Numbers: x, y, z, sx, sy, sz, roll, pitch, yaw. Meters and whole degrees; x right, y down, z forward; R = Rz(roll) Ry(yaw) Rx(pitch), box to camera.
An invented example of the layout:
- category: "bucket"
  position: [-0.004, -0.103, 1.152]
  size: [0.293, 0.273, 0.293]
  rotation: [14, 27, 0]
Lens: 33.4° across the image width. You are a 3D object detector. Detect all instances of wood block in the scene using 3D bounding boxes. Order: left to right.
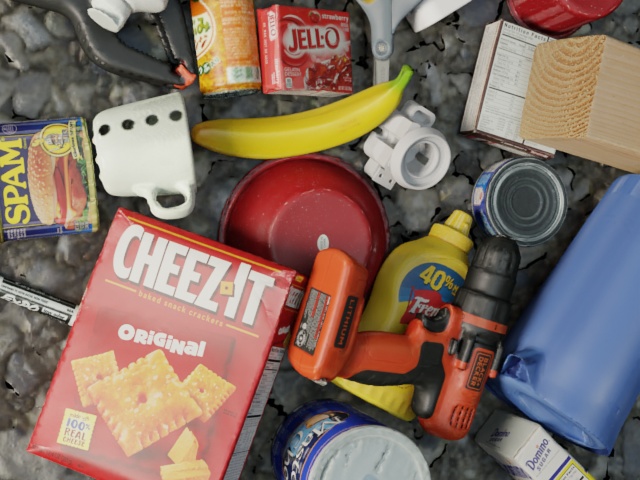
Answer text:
- category: "wood block"
  position: [0.294, -0.113, 0.973]
  size: [0.205, 0.090, 0.091]
  rotation: [12, 88, -30]

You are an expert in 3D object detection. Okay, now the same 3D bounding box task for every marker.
- category: "marker"
  position: [-0.250, 0.046, 0.894]
  size: [0.121, 0.020, 0.020]
  rotation: [23, 85, -14]

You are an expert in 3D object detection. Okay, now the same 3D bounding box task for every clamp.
- category: "clamp"
  position: [-0.191, -0.202, 0.895]
  size: [0.164, 0.036, 0.210]
  rotation: [-40, 100, -14]

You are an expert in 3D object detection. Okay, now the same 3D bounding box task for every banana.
- category: "banana"
  position: [-0.012, -0.104, 0.932]
  size: [0.198, 0.037, 0.069]
  rotation: [-18, 138, -1]

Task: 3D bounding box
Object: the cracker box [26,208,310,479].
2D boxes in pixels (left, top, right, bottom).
- category: "cracker box"
  position: [-0.122, 0.100, 0.873]
  size: [0.164, 0.072, 0.213]
  rotation: [19, 87, 12]

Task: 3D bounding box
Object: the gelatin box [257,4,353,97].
- category: "gelatin box"
  position: [-0.012, -0.164, 0.929]
  size: [0.089, 0.030, 0.073]
  rotation: [-4, 92, -44]

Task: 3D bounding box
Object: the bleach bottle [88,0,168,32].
- category: "bleach bottle"
  position: [-0.105, -0.273, 0.882]
  size: [0.102, 0.068, 0.250]
  rotation: [32, 73, -8]

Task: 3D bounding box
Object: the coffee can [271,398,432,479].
- category: "coffee can"
  position: [0.022, 0.196, 0.905]
  size: [0.102, 0.140, 0.103]
  rotation: [0, 91, -15]

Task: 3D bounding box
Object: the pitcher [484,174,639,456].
- category: "pitcher"
  position: [0.266, 0.069, 0.984]
  size: [0.145, 0.149, 0.242]
  rotation: [34, 79, 2]

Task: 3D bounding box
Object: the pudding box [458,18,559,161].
- category: "pudding box"
  position: [0.188, -0.140, 0.996]
  size: [0.090, 0.039, 0.113]
  rotation: [16, 85, -15]

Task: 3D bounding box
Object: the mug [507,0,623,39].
- category: "mug"
  position: [0.240, -0.244, 0.985]
  size: [0.117, 0.082, 0.093]
  rotation: [-35, 99, -12]

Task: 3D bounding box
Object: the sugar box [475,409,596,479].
- category: "sugar box"
  position: [0.228, 0.234, 0.985]
  size: [0.176, 0.093, 0.048]
  rotation: [41, 81, -11]

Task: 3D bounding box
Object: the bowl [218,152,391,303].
- category: "bowl"
  position: [-0.006, 0.001, 0.939]
  size: [0.162, 0.055, 0.162]
  rotation: [0, 92, -15]

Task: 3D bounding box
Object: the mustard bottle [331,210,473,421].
- category: "mustard bottle"
  position: [0.087, 0.060, 0.961]
  size: [0.096, 0.058, 0.191]
  rotation: [32, 82, -30]

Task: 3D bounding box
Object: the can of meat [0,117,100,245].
- category: "can of meat"
  position: [-0.230, -0.050, 0.880]
  size: [0.083, 0.057, 0.102]
  rotation: [-6, 92, -17]

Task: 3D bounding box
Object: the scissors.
- category: "scissors"
  position: [0.072, -0.181, 0.941]
  size: [0.096, 0.016, 0.202]
  rotation: [-9, 104, 21]

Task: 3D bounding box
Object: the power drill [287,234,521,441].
- category: "power drill"
  position: [0.077, 0.066, 0.888]
  size: [0.187, 0.057, 0.184]
  rotation: [17, 89, -29]

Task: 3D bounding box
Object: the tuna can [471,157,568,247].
- category: "tuna can"
  position: [0.187, -0.035, 1.000]
  size: [0.086, 0.034, 0.086]
  rotation: [0, 91, -15]
